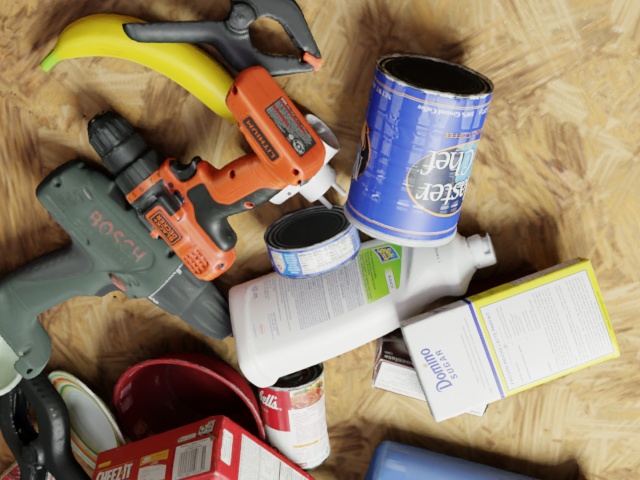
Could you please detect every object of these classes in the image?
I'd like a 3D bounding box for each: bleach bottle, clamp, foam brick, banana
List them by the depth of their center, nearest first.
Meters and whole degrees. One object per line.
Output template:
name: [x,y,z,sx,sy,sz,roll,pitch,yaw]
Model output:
clamp: [-0.071,-0.201,0.915,0.171,0.039,0.120,19,104,-14]
banana: [-0.148,-0.159,0.950,0.198,0.037,0.070,17,130,-1]
bleach bottle: [0.043,0.053,0.995,0.251,0.102,0.068,-19,152,13]
foam brick: [0.175,0.067,1.012,0.078,0.051,0.053,-9,113,10]
clamp: [-0.276,0.220,1.093,0.165,0.036,0.210,-12,90,36]

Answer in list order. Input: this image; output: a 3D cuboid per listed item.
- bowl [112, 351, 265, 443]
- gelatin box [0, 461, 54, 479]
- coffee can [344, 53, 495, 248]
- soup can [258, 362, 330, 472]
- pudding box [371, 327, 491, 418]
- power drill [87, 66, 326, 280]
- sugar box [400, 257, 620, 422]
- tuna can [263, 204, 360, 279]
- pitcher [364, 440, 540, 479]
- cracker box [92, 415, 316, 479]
bowl: [-0.124,0.165,1.076,0.162,0.055,0.162,10,127,13]
gelatin box: [-0.310,0.282,1.176,0.089,0.030,0.073,43,112,-13]
coffee can: [0.084,-0.078,0.924,0.103,0.102,0.140,12,116,0]
soup can: [-0.026,0.173,1.073,0.068,0.068,0.102,-2,115,7]
pudding box: [0.108,0.118,1.021,0.113,0.090,0.039,14,117,0]
power drill: [-0.101,-0.072,0.938,0.188,0.057,0.184,-33,101,37]
sugar box: [0.168,0.088,0.951,0.176,0.048,0.093,-19,92,2]
tuna can: [-0.006,0.001,0.981,0.086,0.086,0.034,-11,115,11]
pitcher: [0.158,0.298,1.081,0.243,0.149,0.145,17,153,1]
cracker box: [-0.094,0.262,1.053,0.164,0.072,0.213,-22,134,29]
